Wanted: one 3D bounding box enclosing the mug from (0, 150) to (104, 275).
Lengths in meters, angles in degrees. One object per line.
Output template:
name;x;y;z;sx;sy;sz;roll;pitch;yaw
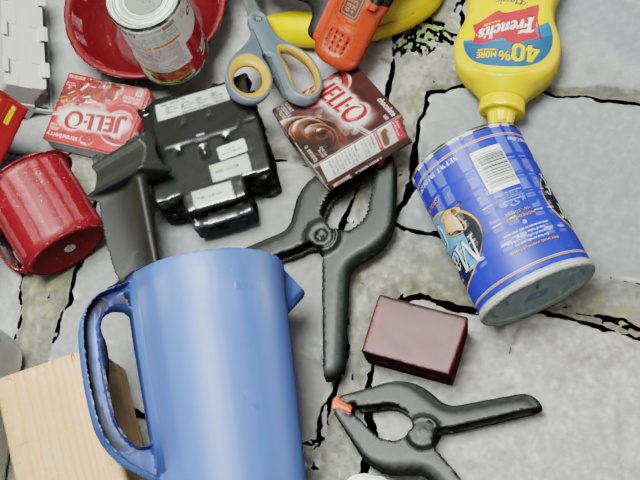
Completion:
mug;-0.257;-0.015;0.978;0.117;0.093;0.081;-42;73;26

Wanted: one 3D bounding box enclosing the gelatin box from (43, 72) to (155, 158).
gelatin box;-0.212;-0.117;1.029;0.089;0.030;0.073;14;74;14

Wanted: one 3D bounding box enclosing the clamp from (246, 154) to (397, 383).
clamp;-0.006;0.001;0.952;0.165;0.036;0.210;26;78;19

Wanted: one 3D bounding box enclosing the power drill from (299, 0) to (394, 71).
power drill;-0.007;-0.271;0.957;0.188;0.057;0.185;31;110;13

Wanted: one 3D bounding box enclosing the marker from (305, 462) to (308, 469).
marker;-0.052;0.151;0.917;0.020;0.020;0.121;-36;69;-4

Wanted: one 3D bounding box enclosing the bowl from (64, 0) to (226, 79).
bowl;-0.164;-0.218;1.043;0.162;0.055;0.162;-3;71;8

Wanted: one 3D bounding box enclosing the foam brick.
foam brick;0.082;0.086;0.900;0.078;0.053;0.051;14;74;15

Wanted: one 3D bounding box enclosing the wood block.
wood block;-0.192;0.207;0.883;0.091;0.090;0.206;-19;69;1

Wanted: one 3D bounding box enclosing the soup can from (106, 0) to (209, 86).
soup can;-0.143;-0.190;0.945;0.068;0.102;0.068;-3;71;7

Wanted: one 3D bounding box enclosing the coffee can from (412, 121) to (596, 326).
coffee can;0.152;-0.013;0.896;0.103;0.103;0.140;-24;69;0

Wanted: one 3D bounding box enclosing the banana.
banana;0.040;-0.217;1.022;0.198;0.037;0.069;-18;44;0

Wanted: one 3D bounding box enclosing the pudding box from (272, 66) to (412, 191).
pudding box;0.018;-0.104;0.960;0.090;0.039;0.114;-32;43;-2

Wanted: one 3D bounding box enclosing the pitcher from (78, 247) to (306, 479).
pitcher;-0.086;0.137;0.830;0.149;0.144;0.243;-17;68;19

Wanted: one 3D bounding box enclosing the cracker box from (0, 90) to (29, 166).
cracker box;-0.384;-0.070;0.975;0.214;0.072;0.164;7;70;41

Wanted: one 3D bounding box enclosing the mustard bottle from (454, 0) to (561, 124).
mustard bottle;0.172;-0.183;0.975;0.096;0.058;0.191;4;72;11

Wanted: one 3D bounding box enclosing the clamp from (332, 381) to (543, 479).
clamp;0.089;0.172;0.874;0.172;0.039;0.120;7;60;17

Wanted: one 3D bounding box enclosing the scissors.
scissors;-0.071;-0.192;0.993;0.096;0.016;0.202;-23;61;-24
